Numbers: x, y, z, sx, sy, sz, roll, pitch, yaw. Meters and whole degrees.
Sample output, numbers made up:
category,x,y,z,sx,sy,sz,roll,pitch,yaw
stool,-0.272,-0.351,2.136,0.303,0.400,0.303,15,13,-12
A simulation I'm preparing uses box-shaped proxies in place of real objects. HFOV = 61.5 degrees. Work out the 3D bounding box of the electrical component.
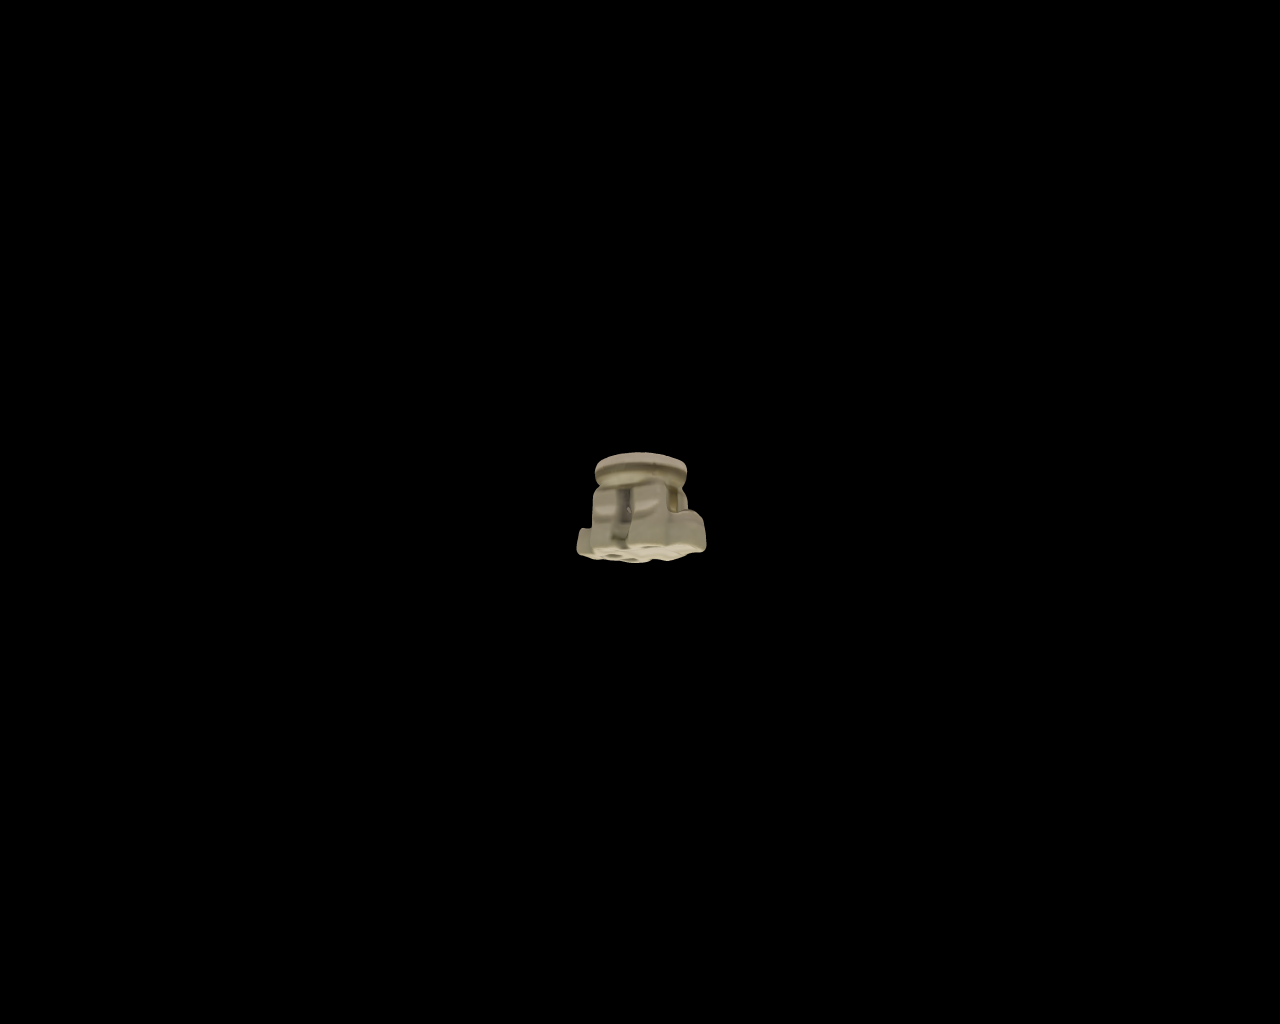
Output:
category,x,y,z,sx,sy,sz,roll,pitch,yaw
electrical component,0.001,-0.003,0.650,0.078,0.057,0.058,-7,-15,26
